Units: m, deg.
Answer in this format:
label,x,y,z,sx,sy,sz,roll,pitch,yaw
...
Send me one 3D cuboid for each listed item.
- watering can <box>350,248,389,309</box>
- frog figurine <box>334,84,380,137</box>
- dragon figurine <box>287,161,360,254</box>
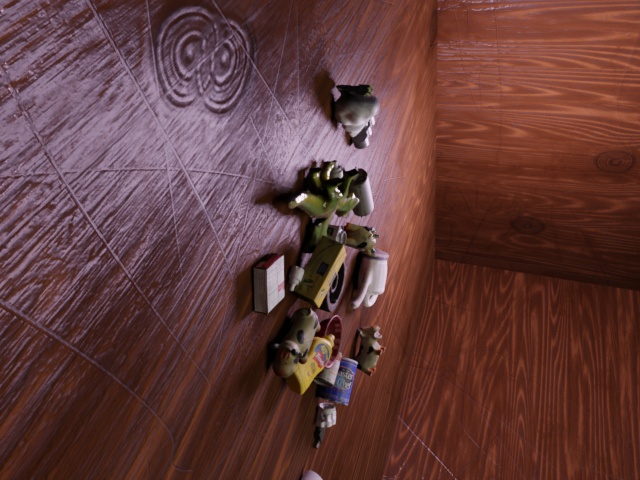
label,x,y,z,sx,sy,sz,roll,pitch,yaw
watering can,0.186,0.144,1.928,0.348,0.104,0.224,1,96,-71
frog figurine,0.103,-0.360,1.488,0.139,0.124,0.156,-21,134,-31
dragon figurine,0.004,-0.068,1.356,0.416,0.123,0.238,-37,141,-52
